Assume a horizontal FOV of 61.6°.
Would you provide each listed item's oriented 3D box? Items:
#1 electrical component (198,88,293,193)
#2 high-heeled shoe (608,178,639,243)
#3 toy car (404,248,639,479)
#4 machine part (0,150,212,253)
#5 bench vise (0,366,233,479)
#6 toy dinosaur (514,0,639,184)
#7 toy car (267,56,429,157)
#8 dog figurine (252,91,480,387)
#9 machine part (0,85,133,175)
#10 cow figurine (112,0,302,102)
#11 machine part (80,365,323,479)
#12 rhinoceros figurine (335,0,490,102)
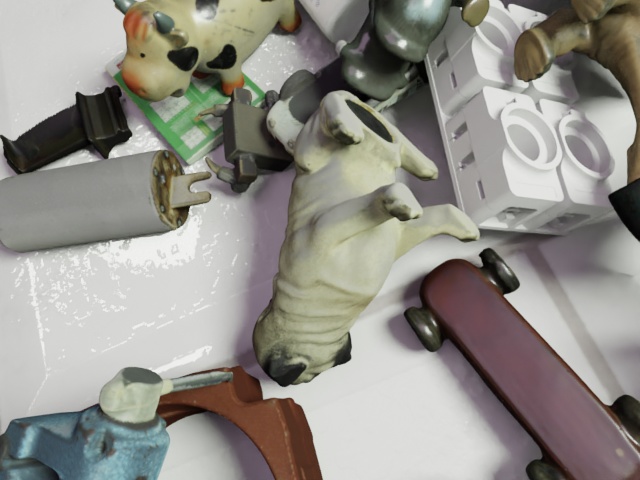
[{"bbox_3d":[-0.069,-0.096,0.508,0.045,0.078,0.102,-31,65,47],"label":"electrical component"},{"bbox_3d":[0.290,-0.084,0.331,0.145,0.086,0.248,26,84,11],"label":"high-heeled shoe"},{"bbox_3d":[0.147,0.096,0.385,0.089,0.053,0.202,-40,62,2],"label":"toy car"},{"bbox_3d":[-0.217,-0.036,0.511,0.243,0.079,0.079,-7,68,12],"label":"machine part"},{"bbox_3d":[-0.088,0.190,0.266,0.241,0.128,0.223,22,83,38],"label":"bench vise"},{"bbox_3d":[0.230,-0.250,0.435,0.198,0.105,0.471,7,71,-25],"label":"toy dinosaur"},{"bbox_3d":[0.041,-0.146,0.495,0.202,0.056,0.073,-39,72,-15],"label":"toy car"},{"bbox_3d":[-0.003,-0.001,0.419,0.190,0.121,0.172,-45,41,27],"label":"dog figurine"},{"bbox_3d":[-0.271,-0.110,0.575,0.139,0.039,0.084,-23,71,3],"label":"machine part"},{"bbox_3d":[-0.108,-0.205,0.508,0.086,0.127,0.195,33,73,24],"label":"cow figurine"},{"bbox_3d":[-0.094,0.207,0.384,0.201,0.087,0.201,-18,67,5],"label":"machine part"},{"bbox_3d":[0.074,-0.196,0.399,0.190,0.073,0.112,-64,27,15],"label":"rhinoceros figurine"}]
